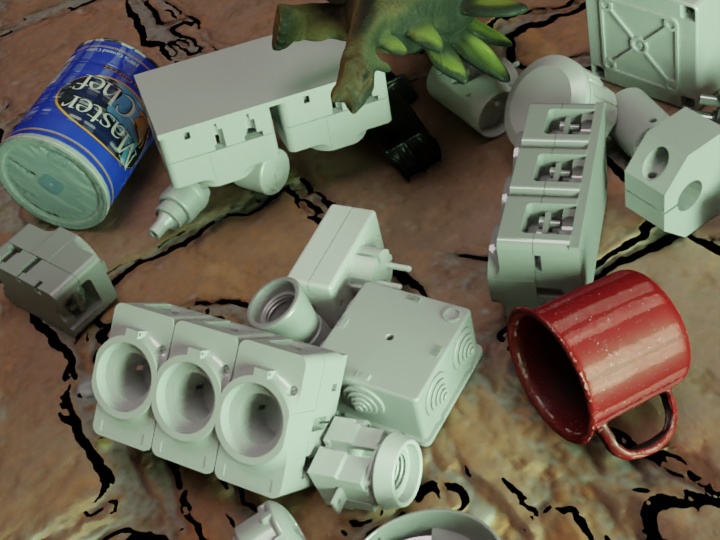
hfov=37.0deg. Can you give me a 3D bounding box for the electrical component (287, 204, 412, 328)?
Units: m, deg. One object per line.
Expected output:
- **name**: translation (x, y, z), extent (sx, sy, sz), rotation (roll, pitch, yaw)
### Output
- **electrical component**: translation (0.000, 0.000, 0.794), extent (0.076, 0.047, 0.083), rotation (10, 50, 24)

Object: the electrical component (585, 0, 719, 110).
- **electrical component**: translation (0.245, -0.199, 0.883), extent (0.109, 0.108, 0.056), rotation (30, 62, 36)

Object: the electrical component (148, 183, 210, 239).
- **electrical component**: translation (-0.154, -0.051, 0.896), extent (0.035, 0.035, 0.061), rotation (17, 56, 29)

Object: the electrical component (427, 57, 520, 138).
- **electrical component**: translation (0.111, -0.158, 0.924), extent (0.079, 0.043, 0.077), rotation (-29, 46, -16)

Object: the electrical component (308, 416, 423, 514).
- **electrical component**: translation (0.006, 0.123, 0.673), extent (0.055, 0.048, 0.066), rotation (4, 47, 29)

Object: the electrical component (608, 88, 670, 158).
- **electrical component**: translation (0.227, -0.103, 0.838), extent (0.043, 0.043, 0.081), rotation (-22, 45, -7)

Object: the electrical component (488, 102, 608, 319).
- **electrical component**: translation (0.136, -0.039, 0.766), extent (0.062, 0.089, 0.150), rotation (4, 47, 18)

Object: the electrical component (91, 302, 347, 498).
- **electrical component**: translation (-0.095, 0.080, 0.699), extent (0.150, 0.062, 0.089), rotation (14, 95, 26)

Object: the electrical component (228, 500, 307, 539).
- **electrical component**: translation (-0.063, 0.172, 0.645), extent (0.062, 0.048, 0.048), rotation (-32, 46, -4)

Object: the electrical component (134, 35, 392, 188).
- **electrical component**: translation (-0.079, -0.137, 0.886), extent (0.186, 0.060, 0.105), rotation (-18, 40, -10)

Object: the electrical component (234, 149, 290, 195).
- **electrical component**: translation (-0.096, -0.090, 0.914), extent (0.078, 0.040, 0.040), rotation (18, 53, 30)

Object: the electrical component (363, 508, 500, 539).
- **electrical component**: translation (0.035, 0.182, 0.593), extent (0.099, 0.064, 0.099), rotation (-8, 44, 8)

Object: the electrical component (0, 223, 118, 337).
- **electrical component**: translation (-0.242, 0.004, 0.853), extent (0.089, 0.050, 0.055), rotation (22, 56, 32)

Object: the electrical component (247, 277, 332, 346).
- **electrical component**: translation (-0.043, 0.041, 0.752), extent (0.044, 0.065, 0.044), rotation (-21, 42, 21)

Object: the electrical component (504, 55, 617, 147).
- **electrical component**: translation (0.158, -0.125, 0.850), extent (0.080, 0.051, 0.080), rotation (-15, 69, 46)

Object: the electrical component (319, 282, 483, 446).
- **electrical component**: translation (0.024, 0.060, 0.727), extent (0.100, 0.048, 0.099), rotation (15, 52, 27)
